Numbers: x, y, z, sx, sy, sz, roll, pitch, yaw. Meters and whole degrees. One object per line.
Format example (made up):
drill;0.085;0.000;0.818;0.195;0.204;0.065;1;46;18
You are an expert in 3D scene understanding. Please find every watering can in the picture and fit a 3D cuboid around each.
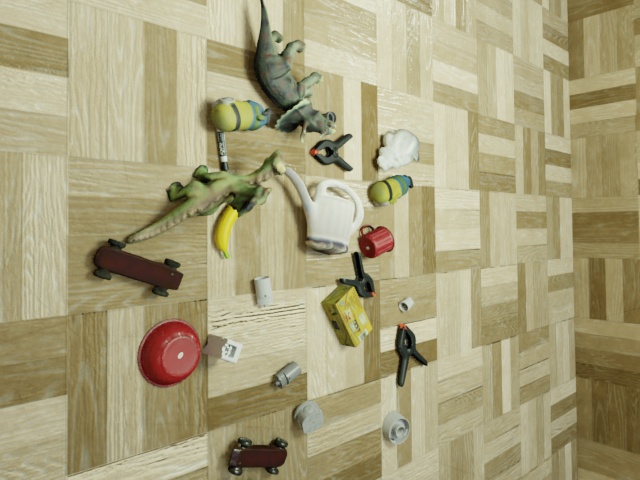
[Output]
watering can;0.005;-0.076;1.510;0.345;0.104;0.226;16;78;-43

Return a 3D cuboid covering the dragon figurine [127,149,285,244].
dragon figurine;-0.232;-0.097;1.206;0.418;0.243;0.120;-46;124;-36

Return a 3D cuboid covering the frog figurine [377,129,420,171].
frog figurine;0.257;-0.307;1.752;0.161;0.120;0.139;-21;70;-32
